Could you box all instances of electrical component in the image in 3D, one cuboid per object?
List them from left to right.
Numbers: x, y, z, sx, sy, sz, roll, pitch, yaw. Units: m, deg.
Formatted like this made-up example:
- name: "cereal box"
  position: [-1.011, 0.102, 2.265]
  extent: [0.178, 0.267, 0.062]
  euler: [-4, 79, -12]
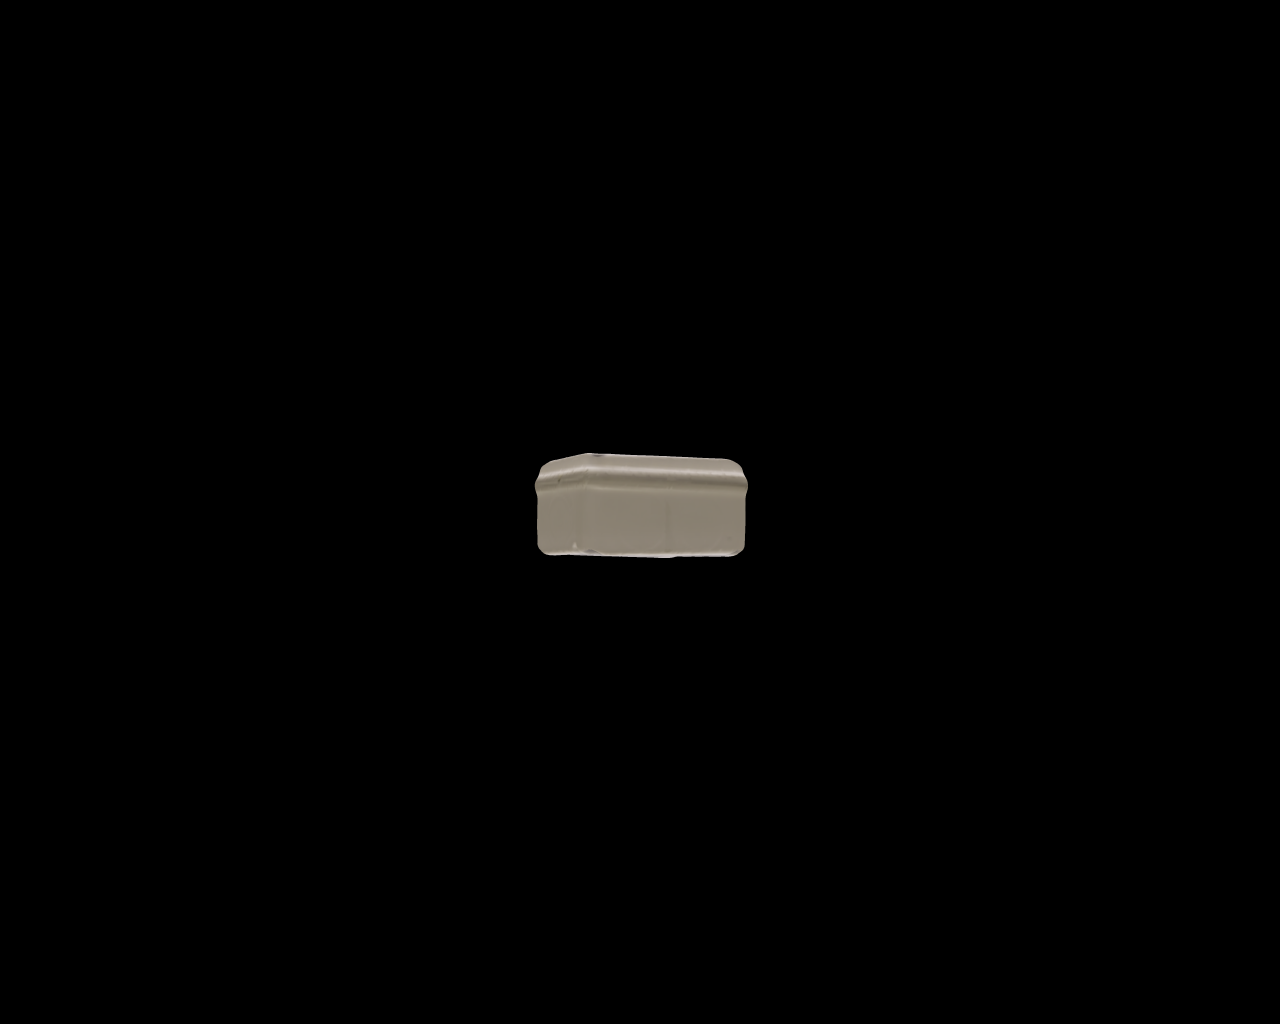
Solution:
- name: "electrical component"
  position: [0.001, -0.003, 0.650]
  extent: [0.113, 0.057, 0.078]
  euler: [2, -3, -31]
